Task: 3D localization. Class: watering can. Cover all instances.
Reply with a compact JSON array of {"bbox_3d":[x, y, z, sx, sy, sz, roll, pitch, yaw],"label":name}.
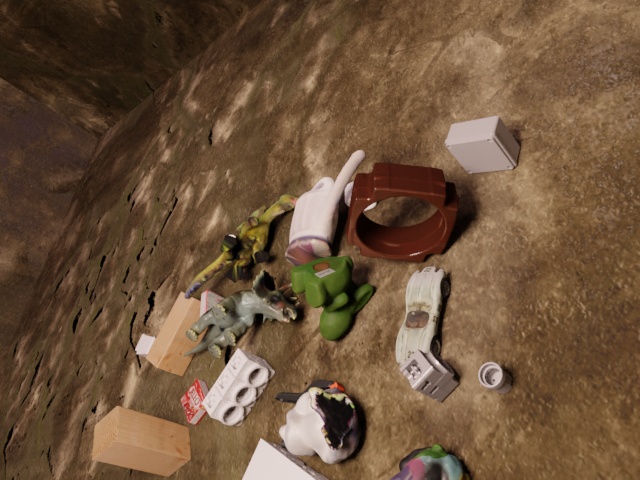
[{"bbox_3d":[0.004,-0.063,1.244,0.103,0.229,0.342,19,-29,-19],"label":"watering can"}]

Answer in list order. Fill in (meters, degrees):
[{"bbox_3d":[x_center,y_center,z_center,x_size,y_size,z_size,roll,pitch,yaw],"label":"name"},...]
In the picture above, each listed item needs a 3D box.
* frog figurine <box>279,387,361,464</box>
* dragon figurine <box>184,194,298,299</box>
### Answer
[{"bbox_3d":[0.000,0.357,0.971,0.124,0.139,0.156,-21,-26,-42],"label":"frog figurine"},{"bbox_3d":[-0.218,0.000,1.478,0.407,0.121,0.247,-34,16,16],"label":"dragon figurine"}]
